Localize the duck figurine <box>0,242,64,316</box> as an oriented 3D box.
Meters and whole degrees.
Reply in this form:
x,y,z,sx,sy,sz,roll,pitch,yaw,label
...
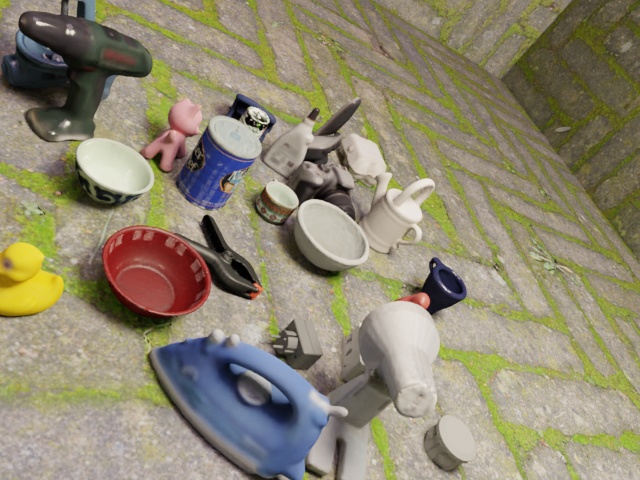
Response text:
x,y,z,sx,sy,sz,roll,pitch,yaw,label
-0.361,0.040,0.693,0.105,0.086,0.077,15,41,-34,duck figurine

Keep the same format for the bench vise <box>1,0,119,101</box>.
x,y,z,sx,sy,sz,roll,pitch,yaw,label
-0.412,-0.349,0.976,0.121,0.219,0.208,46,33,8,bench vise

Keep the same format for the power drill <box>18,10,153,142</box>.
x,y,z,sx,sy,sz,roll,pitch,yaw,label
-0.384,-0.256,0.906,0.075,0.208,0.230,50,34,14,power drill

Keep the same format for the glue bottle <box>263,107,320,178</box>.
x,y,z,sx,sy,sz,roll,pitch,yaw,label
-0.050,-0.216,1.233,0.078,0.173,0.037,35,33,-9,glue bottle

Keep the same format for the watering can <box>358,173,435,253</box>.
x,y,z,sx,sy,sz,roll,pitch,yaw,label
0.173,-0.073,1.273,0.173,0.193,0.101,45,33,7,watering can

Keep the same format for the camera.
x,y,z,sx,sy,sz,roll,pitch,yaw,label
0.022,-0.096,1.231,0.144,0.100,0.136,13,42,-36,camera

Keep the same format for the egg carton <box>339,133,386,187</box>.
x,y,z,sx,sy,sz,roll,pitch,yaw,label
0.108,-0.209,1.482,0.107,0.069,0.150,16,40,-33,egg carton

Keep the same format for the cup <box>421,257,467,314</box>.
x,y,z,sx,sy,sz,roll,pitch,yaw,label
0.246,0.104,1.231,0.092,0.094,0.117,10,43,-38,cup

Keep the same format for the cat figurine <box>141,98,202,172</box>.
x,y,z,sx,sy,sz,roll,pitch,yaw,label
-0.261,-0.206,1.056,0.067,0.117,0.128,33,33,-12,cat figurine

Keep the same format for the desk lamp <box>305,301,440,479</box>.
x,y,z,sx,sy,sz,roll,pitch,yaw,label
0.087,0.217,0.826,0.118,0.213,0.203,31,34,-14,desk lamp

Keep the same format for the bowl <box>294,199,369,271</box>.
x,y,z,sx,sy,sz,roll,pitch,yaw,label
0.010,0.004,1.126,0.168,0.074,0.167,27,35,-21,bowl

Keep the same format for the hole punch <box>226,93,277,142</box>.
x,y,z,sx,sy,sz,roll,pitch,yaw,label
-0.151,-0.285,1.287,0.109,0.091,0.101,33,33,-12,hole punch

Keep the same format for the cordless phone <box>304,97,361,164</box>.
x,y,z,sx,sy,sz,roll,pitch,yaw,label
0.016,-0.259,1.341,0.094,0.184,0.148,39,33,-2,cordless phone

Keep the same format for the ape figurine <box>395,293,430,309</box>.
x,y,z,sx,sy,sz,roll,pitch,yaw,label
0.178,0.138,1.124,0.078,0.092,0.076,29,34,-18,ape figurine

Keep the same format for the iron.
x,y,z,sx,sy,sz,roll,pitch,yaw,label
-0.092,0.189,0.742,0.258,0.141,0.119,38,33,-5,iron
